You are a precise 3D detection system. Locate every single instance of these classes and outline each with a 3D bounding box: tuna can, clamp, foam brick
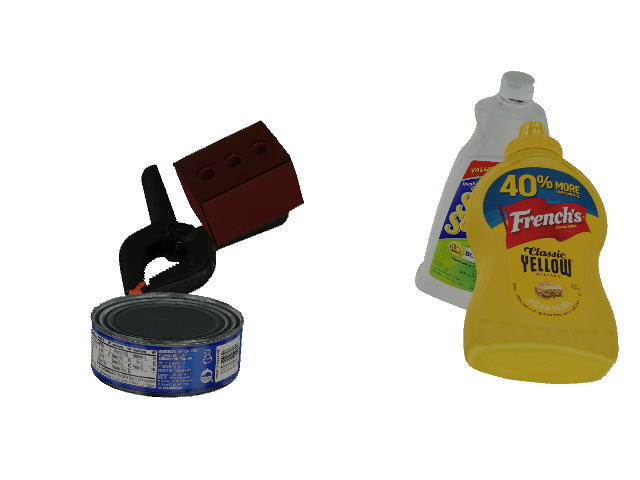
[{"bbox_3d":[-0.087,0.058,0.605,0.086,0.034,0.086,4,14,-1],"label":"tuna can"},{"bbox_3d":[-0.147,-0.004,1.066,0.165,0.036,0.209,20,40,17],"label":"clamp"},{"bbox_3d":[-0.060,-0.043,0.801,0.078,0.051,0.053,-28,49,-11],"label":"foam brick"}]

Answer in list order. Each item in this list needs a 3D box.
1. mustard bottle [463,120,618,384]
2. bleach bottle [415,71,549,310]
[{"bbox_3d":[0.147,-0.001,0.728,0.096,0.191,0.058,5,-31,0],"label":"mustard bottle"},{"bbox_3d":[0.162,-0.049,1.048,0.103,0.251,0.068,22,38,20],"label":"bleach bottle"}]
